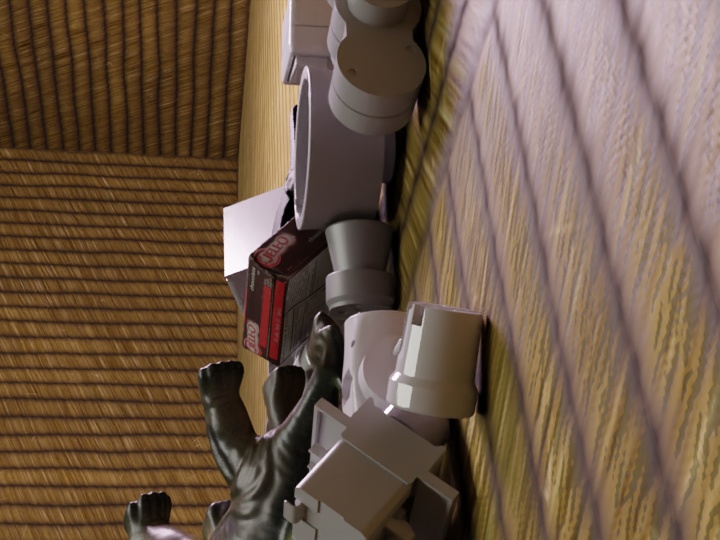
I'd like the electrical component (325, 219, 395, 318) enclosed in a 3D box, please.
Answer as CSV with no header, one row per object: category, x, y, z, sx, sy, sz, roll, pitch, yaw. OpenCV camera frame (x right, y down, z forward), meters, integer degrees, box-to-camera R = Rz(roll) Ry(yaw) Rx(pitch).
electrical component,0.000,0.000,0.692,0.045,0.045,0.055,119,152,-71

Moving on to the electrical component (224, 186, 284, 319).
electrical component,-0.070,-0.016,0.966,0.150,0.089,0.061,-106,-5,-64

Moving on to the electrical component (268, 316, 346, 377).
electrical component,-0.039,0.062,0.865,0.099,0.064,0.099,-178,90,-81

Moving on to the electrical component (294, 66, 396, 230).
electrical component,-0.009,-0.079,0.715,0.108,0.060,0.108,-178,90,-81

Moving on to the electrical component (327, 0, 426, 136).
electrical component,0.010,-0.155,0.633,0.073,0.052,0.138,108,162,-59

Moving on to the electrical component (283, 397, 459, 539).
electrical component,-0.001,0.128,0.531,0.063,0.079,0.121,-44,-25,-34

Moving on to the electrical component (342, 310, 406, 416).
electrical component,0.016,0.059,0.577,0.079,0.043,0.077,114,157,-67

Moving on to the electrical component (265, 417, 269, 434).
electrical component,-0.034,0.125,0.814,0.044,0.065,0.044,27,120,60

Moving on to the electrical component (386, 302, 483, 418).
electrical component,0.035,0.040,0.480,0.040,0.040,0.046,-157,75,-81

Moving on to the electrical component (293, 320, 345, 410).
electrical component,-0.019,0.068,0.772,0.047,0.055,0.055,112,158,-57

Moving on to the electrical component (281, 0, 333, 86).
electrical component,-0.031,-0.180,0.873,0.096,0.062,0.061,136,135,-78

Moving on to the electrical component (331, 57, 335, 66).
electrical component,-0.005,-0.158,0.792,0.061,0.035,0.035,-130,43,-82
